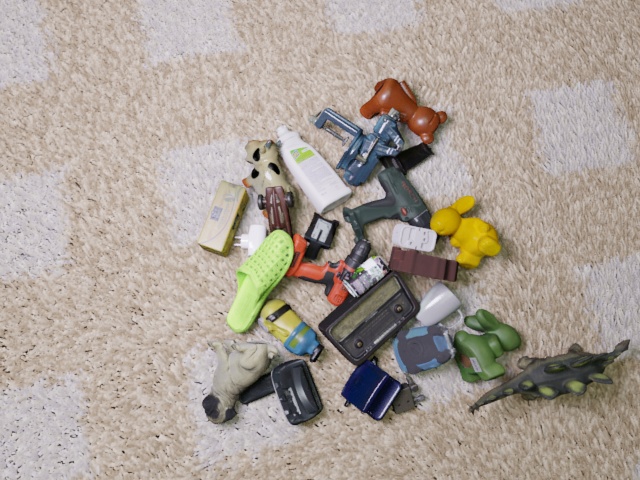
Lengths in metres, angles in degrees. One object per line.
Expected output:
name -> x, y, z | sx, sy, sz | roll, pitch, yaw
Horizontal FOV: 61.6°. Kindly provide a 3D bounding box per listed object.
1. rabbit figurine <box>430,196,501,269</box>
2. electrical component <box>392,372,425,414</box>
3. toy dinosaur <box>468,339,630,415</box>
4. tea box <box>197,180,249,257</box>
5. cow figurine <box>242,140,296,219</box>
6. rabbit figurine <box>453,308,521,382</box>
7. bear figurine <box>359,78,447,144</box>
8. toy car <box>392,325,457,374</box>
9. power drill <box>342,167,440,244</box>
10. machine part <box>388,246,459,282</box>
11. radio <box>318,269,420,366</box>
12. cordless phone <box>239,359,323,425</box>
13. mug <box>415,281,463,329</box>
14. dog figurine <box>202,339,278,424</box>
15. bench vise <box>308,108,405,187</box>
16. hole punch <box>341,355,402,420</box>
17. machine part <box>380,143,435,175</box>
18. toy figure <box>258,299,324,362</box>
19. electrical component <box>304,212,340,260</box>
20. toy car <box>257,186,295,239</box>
rabbit figurine -> 0.356, -0.034, 1.344 | 0.173, 0.122, 0.162 | 22, 60, -16
electrical component -> 0.196, 0.374, 1.308 | 0.102, 0.045, 0.078 | -25, 110, -6
toy dinosaur -> 0.541, 0.320, 1.263 | 0.472, 0.198, 0.105 | -19, 78, -9
tea box -> -0.237, -0.051, 1.330 | 0.068, 0.098, 0.169 | 20, 80, 0
cow figurine -> -0.128, -0.166, 1.345 | 0.127, 0.085, 0.195 | -35, 81, 25
rabbit figurine -> 0.412, 0.253, 1.327 | 0.170, 0.121, 0.159 | -21, 74, -26
bear figurine -> 0.226, -0.338, 1.423 | 0.196, 0.132, 0.120 | 33, 79, -16
toy car -> 0.263, 0.255, 1.299 | 0.103, 0.162, 0.109 | -3, 69, -50
power drill -> 0.176, -0.056, 1.367 | 0.207, 0.086, 0.232 | -27, 92, -4
machine part -> 0.251, 0.059, 1.303 | 0.179, 0.179, 0.056 | 12, 90, -2
radio -> 0.122, 0.187, 1.305 | 0.229, 0.073, 0.131 | -39, 104, -10
cordless phone -> -0.099, 0.377, 1.277 | 0.184, 0.088, 0.146 | -22, 82, 3
mug -> 0.294, 0.176, 1.338 | 0.107, 0.081, 0.109 | -41, 91, 1
dog figurine -> -0.183, 0.330, 1.245 | 0.173, 0.121, 0.190 | -3, 82, 30
bench vise -> 0.087, -0.264, 1.359 | 0.241, 0.129, 0.223 | 33, 118, 0
hole punch -> 0.112, 0.345, 1.265 | 0.116, 0.092, 0.142 | 27, 81, 38
machine part -> 0.232, -0.216, 1.425 | 0.139, 0.039, 0.084 | -25, 77, -7
toy figure -> -0.068, 0.218, 1.300 | 0.180, 0.082, 0.089 | 34, 60, 10
electrical component -> -0.003, -0.004, 1.362 | 0.075, 0.047, 0.119 | 19, 79, 0
toy car -> -0.098, -0.034, 1.310 | 0.089, 0.053, 0.201 | -2, 120, 9
